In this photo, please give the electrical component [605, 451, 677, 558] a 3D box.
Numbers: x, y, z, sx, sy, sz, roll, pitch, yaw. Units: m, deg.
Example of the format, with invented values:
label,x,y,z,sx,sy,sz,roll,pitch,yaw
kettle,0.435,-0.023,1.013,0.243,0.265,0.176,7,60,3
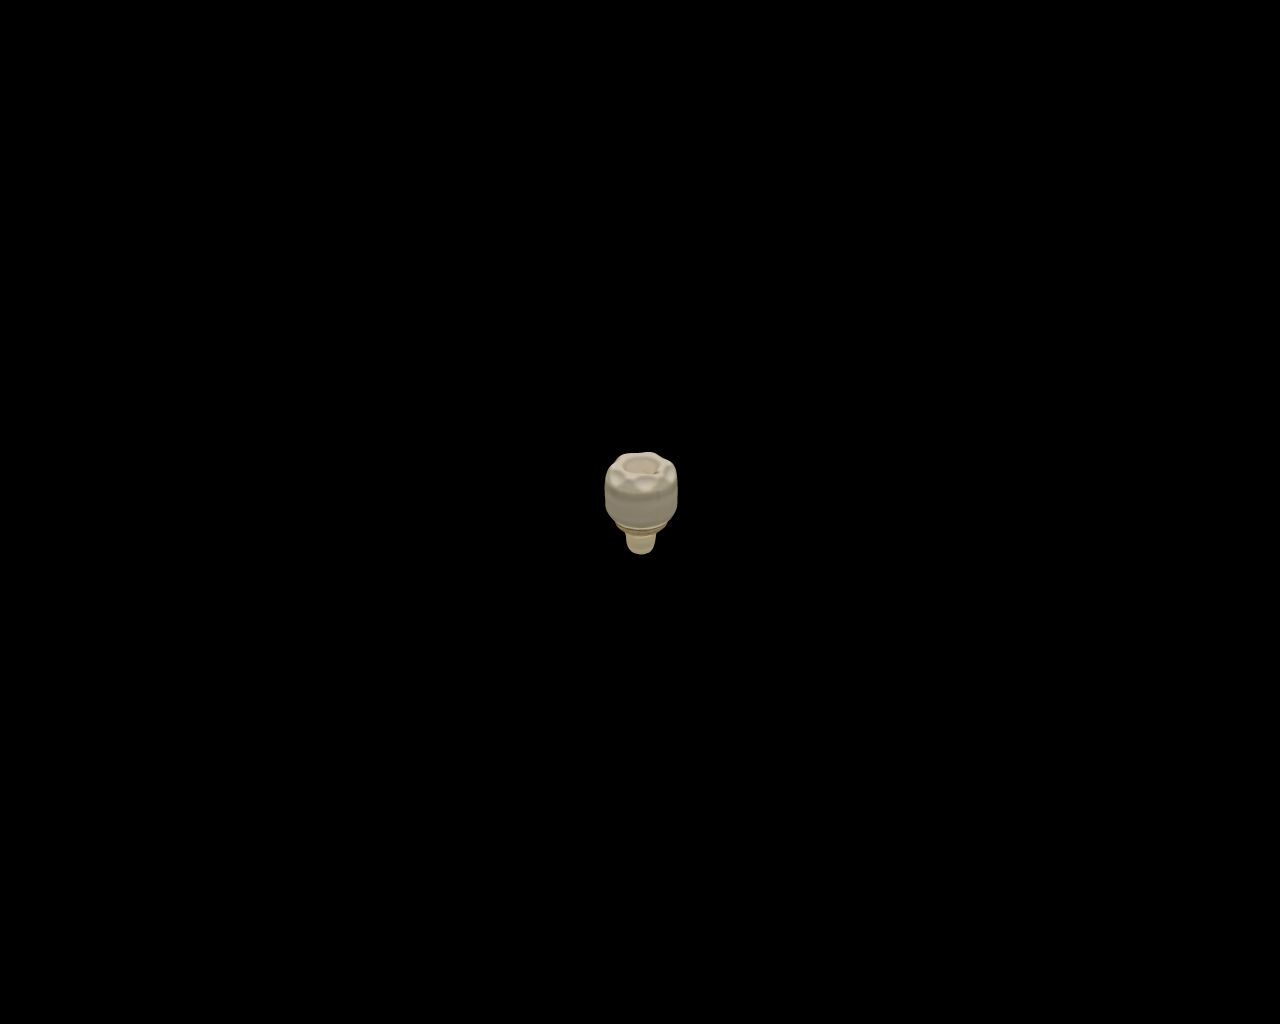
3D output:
label,x,y,z,sx,sy,sz,roll,pitch,yaw
electrical component,0.001,-0.003,0.650,0.043,0.062,0.043,0,29,0
